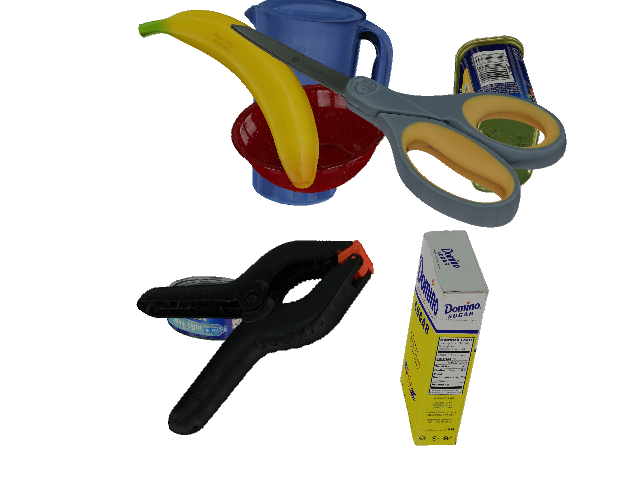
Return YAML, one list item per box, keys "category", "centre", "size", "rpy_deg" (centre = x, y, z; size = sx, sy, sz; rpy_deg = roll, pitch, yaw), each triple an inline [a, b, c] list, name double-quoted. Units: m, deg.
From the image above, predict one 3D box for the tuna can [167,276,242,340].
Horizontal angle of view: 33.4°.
- category: "tuna can"
  centre: [-0.098, 0.062, 0.981]
  size: [0.086, 0.034, 0.086]
  rpy_deg: [6, 15, -2]

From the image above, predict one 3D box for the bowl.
- category: "bowl"
  centre: [-0.009, -0.097, 1.103]
  size: [0.162, 0.055, 0.162]
  rpy_deg: [-4, 39, 3]

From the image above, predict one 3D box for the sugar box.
- category: "sugar box"
  centre: [0.106, 0.088, 0.947]
  size: [0.048, 0.176, 0.093]
  rpy_deg: [-1, 34, -6]

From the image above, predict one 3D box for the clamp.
- category: "clamp"
  centre: [-0.043, 0.058, 0.717]
  size: [0.171, 0.120, 0.039]
  rpy_deg: [-23, -34, 13]

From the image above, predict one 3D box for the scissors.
- category: "scissors"
  centre: [0.043, -0.076, 0.549]
  size: [0.096, 0.016, 0.202]
  rpy_deg: [-23, 49, -23]

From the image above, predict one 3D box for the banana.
- category: "banana"
  centre: [-0.056, -0.125, 0.846]
  size: [0.198, 0.069, 0.037]
  rpy_deg: [44, -4, 18]

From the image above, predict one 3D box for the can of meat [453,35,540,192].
- category: "can of meat"
  centre: [0.145, -0.102, 0.882]
  size: [0.057, 0.084, 0.102]
  rpy_deg: [-6, -39, -1]

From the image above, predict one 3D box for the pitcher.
- category: "pitcher"
  centre: [-0.012, -0.169, 1.303]
  size: [0.144, 0.243, 0.149]
  rpy_deg: [-7, 27, -25]
